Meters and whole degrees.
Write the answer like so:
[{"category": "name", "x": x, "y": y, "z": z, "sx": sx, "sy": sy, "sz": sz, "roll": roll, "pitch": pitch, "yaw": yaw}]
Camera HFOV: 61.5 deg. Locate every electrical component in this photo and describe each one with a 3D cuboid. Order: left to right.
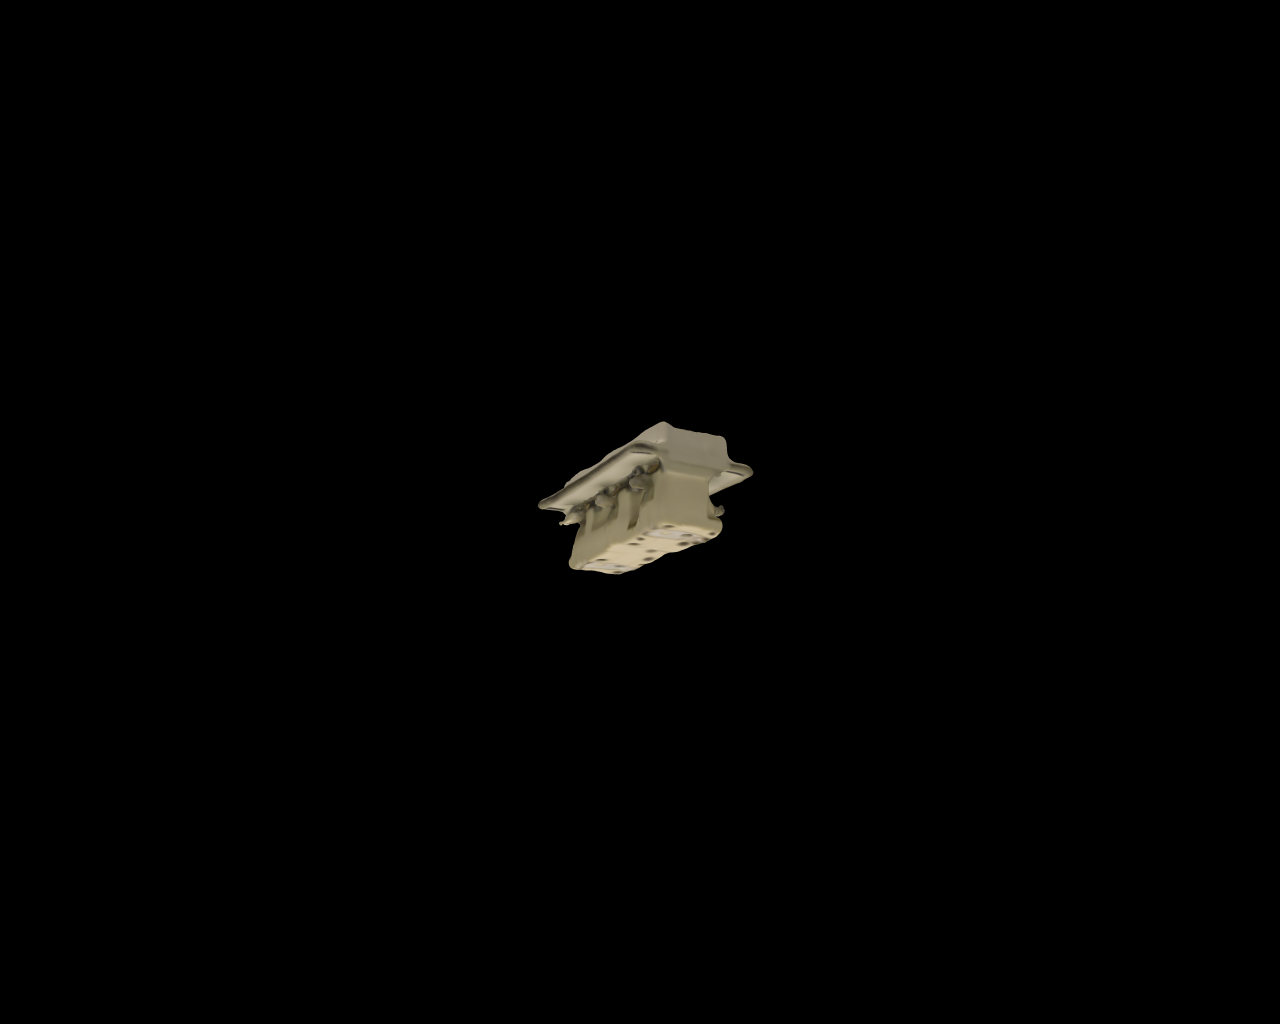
[{"category": "electrical component", "x": 0.001, "y": -0.003, "z": 0.650, "sx": 0.079, "sy": 0.063, "sz": 0.121, "roll": 11, "pitch": -21, "yaw": -30}]
